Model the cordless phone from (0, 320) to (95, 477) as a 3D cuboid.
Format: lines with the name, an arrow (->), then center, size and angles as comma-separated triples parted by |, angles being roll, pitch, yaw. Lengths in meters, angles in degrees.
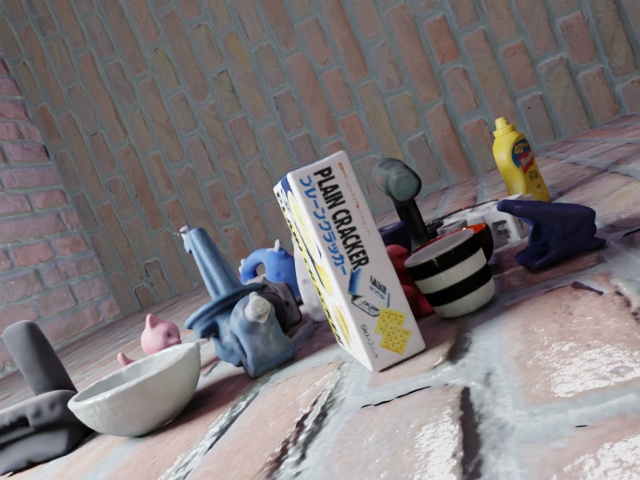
cordless phone -> -0.405, 0.210, 0.786 | 0.147, 0.185, 0.094 | -23, 4, 3

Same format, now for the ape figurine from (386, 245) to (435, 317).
ape figurine -> 0.105, 0.050, 0.719 | 0.078, 0.092, 0.076 | -26, 5, -41

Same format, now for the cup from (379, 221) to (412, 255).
cup -> 0.121, 0.025, 0.977 | 0.091, 0.095, 0.118 | -22, 4, 17

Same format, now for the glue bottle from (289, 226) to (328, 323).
glue bottle -> -0.012, 0.043, 0.900 | 0.078, 0.173, 0.037 | -19, 5, 45

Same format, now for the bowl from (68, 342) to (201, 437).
bowl -> -0.217, 0.195, 0.714 | 0.167, 0.075, 0.167 | -23, 4, 2

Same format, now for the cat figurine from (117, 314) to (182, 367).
cat figurine -> -0.262, 0.178, 0.905 | 0.067, 0.118, 0.128 | -20, 5, 38

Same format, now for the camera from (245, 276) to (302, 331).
camera -> -0.109, 0.120, 0.947 | 0.143, 0.101, 0.137 | -23, 4, -4

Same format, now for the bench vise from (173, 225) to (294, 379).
bench vise -> -0.117, 0.070, 0.785 | 0.206, 0.220, 0.122 | -19, 5, 45

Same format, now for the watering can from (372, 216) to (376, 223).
watering can -> 0.044, -0.024, 1.386 | 0.173, 0.194, 0.100 | -24, 4, -17

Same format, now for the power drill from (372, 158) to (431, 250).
power drill -> 0.160, -0.061, 1.095 | 0.075, 0.208, 0.229 | -23, 4, -2

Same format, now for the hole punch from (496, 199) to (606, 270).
hole punch -> 0.281, -0.023, 0.706 | 0.101, 0.091, 0.109 | -22, 4, 7

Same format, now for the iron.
iron -> -0.119, 0.084, 1.221 | 0.119, 0.141, 0.257 | -26, 4, -37
